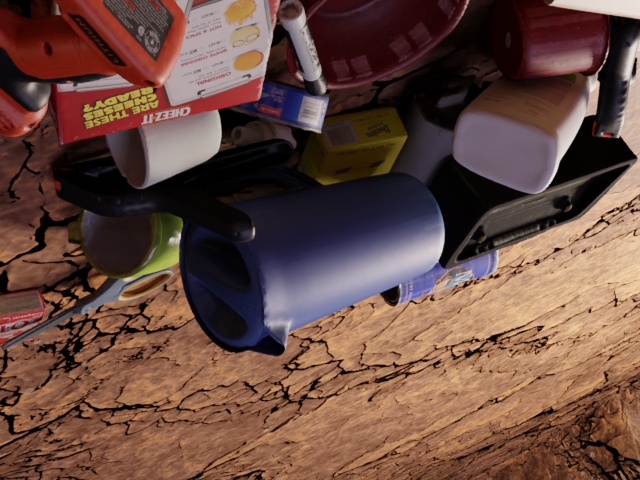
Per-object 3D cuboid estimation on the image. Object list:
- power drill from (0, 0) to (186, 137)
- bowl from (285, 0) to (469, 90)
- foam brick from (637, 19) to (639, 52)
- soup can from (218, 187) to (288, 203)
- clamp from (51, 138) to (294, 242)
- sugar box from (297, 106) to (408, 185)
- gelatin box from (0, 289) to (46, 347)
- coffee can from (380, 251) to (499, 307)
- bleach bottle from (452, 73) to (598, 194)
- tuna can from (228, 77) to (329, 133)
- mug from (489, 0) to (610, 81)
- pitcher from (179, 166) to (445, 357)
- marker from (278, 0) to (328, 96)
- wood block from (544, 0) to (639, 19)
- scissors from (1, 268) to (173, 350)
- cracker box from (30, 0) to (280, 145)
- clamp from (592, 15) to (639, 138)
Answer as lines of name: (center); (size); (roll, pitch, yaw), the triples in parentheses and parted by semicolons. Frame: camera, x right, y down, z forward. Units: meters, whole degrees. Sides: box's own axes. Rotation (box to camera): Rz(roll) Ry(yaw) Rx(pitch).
power drill: (-0.188, -0.136, 0.632); (0.188, 0.057, 0.184); (-3, 149, 35)
bowl: (0.038, -0.192, 0.862); (0.162, 0.055, 0.162); (-20, 157, -9)
foam brick: (0.330, -0.232, 1.066); (0.052, 0.051, 0.078); (-10, 153, -32)
soup can: (-0.076, -0.023, 1.105); (0.102, 0.068, 0.069); (-8, 152, -33)
clamp: (-0.129, -0.052, 0.933); (0.210, 0.164, 0.036); (5, 119, 17)
sugar box: (0.022, -0.068, 1.128); (0.093, 0.048, 0.176); (-12, 153, -20)
gelatin box: (-0.342, 0.087, 1.129); (0.089, 0.030, 0.073); (-10, 153, -32)
coffee can: (0.141, 0.015, 1.354); (0.140, 0.103, 0.103); (-17, 156, -15)
bleach bottle: (0.220, -0.133, 1.037); (0.250, 0.103, 0.068); (-42, 149, -49)
tuna can: (-0.036, -0.119, 0.913); (0.085, 0.086, 0.034); (7, 101, -51)
mug: (0.205, -0.194, 0.996); (0.081, 0.093, 0.117); (-10, -167, -13)
pitcher: (-0.007, 0.001, 1.008); (0.242, 0.149, 0.145); (-17, -163, -37)
marker: (-0.012, -0.144, 0.818); (0.020, 0.020, 0.121); (-24, 158, 0)
wood block: (0.267, -0.252, 0.911); (0.205, 0.091, 0.090); (-4, 151, -41)
scissors: (-0.242, 0.056, 1.141); (0.201, 0.016, 0.096); (-21, 153, -34)
cracker box: (-0.116, -0.167, 0.746); (0.164, 0.072, 0.214); (-15, 157, -17)
clamp: (0.285, -0.164, 1.023); (0.039, 0.120, 0.171); (8, 126, 17)
